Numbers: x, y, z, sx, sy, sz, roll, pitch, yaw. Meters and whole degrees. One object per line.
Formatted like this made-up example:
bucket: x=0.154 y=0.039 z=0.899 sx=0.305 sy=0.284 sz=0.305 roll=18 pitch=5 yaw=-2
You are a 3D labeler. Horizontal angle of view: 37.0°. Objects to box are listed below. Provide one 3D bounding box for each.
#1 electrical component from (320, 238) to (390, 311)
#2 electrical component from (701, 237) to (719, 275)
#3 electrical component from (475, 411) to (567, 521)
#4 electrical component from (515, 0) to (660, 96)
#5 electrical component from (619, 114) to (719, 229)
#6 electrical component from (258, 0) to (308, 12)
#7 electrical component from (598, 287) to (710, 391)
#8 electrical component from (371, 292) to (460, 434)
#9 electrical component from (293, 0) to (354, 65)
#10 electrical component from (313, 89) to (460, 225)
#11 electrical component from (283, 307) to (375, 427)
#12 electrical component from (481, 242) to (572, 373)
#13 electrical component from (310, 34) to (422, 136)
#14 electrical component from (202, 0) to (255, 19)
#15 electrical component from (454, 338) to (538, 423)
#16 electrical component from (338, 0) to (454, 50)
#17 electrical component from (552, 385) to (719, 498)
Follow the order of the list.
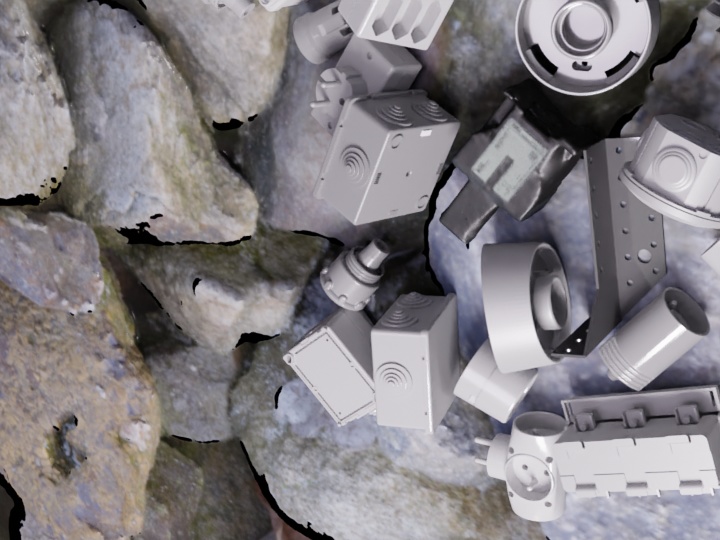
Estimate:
electrical component: x=0.000 y=0.000 z=0.901 sx=0.048 sy=0.048 sz=0.062 roll=48 pitch=120 yaw=9
electrical component: x=0.274 y=0.005 z=0.721 sx=0.081 sy=0.043 sz=0.043 roll=47 pitch=126 yaw=9
electrical component: x=0.129 y=0.155 z=0.874 sx=0.079 sy=0.044 sz=0.077 roll=10 pitch=113 yaw=30
electrical component: x=0.154 y=-0.169 z=0.736 sx=0.099 sy=0.064 sz=0.099 roll=7 pitch=112 yaw=17
electrical component: x=0.217 y=-0.065 z=0.709 sx=0.080 sy=0.080 sz=0.051 roll=31 pitch=117 yaw=20
electrical component: x=-0.050 y=-0.273 z=0.820 sx=0.109 sy=0.056 sz=0.108 roll=-30 pitch=90 yaw=37
electrical component: x=0.210 y=0.054 z=0.782 sx=0.043 sy=0.043 sz=0.081 roll=47 pitch=127 yaw=10
electrical component: x=0.045 y=0.072 z=0.865 sx=0.048 sy=0.100 sz=0.099 roll=3 pitch=110 yaw=19
electrical component: x=-0.023 y=-0.189 z=0.846 sx=0.046 sy=0.040 sz=0.040 roll=-21 pitch=95 yaw=31
electrical component: x=0.022 y=-0.085 z=0.819 sx=0.048 sy=0.100 sz=0.099 roll=41 pitch=126 yaw=29
electrical component: x=-0.006 y=0.084 z=0.930 sx=0.062 sy=0.061 sz=0.096 roll=-36 pitch=94 yaw=37
electrical component: x=0.118 y=0.027 z=0.802 sx=0.064 sy=0.099 sz=0.099 roll=-8 pitch=104 yaw=29
electrical component: x=-0.008 y=-0.137 z=0.828 sx=0.047 sy=0.076 sz=0.083 roll=49 pitch=128 yaw=21
electrical component: x=-0.113 y=-0.235 z=0.885 sx=0.062 sy=0.048 sz=0.048 roll=46 pitch=127 yaw=2
electrical component: x=0.109 y=0.088 z=0.856 sx=0.047 sy=0.055 sz=0.055 roll=33 pitch=123 yaw=14
electrical component: x=0.019 y=-0.208 z=0.799 sx=0.047 sy=0.066 sz=0.076 roll=-60 pitch=43 yaw=33
electrical component: x=0.211 y=0.133 z=0.799 sx=0.121 sy=0.063 sz=0.078 roll=-11 pitch=102 yaw=36
